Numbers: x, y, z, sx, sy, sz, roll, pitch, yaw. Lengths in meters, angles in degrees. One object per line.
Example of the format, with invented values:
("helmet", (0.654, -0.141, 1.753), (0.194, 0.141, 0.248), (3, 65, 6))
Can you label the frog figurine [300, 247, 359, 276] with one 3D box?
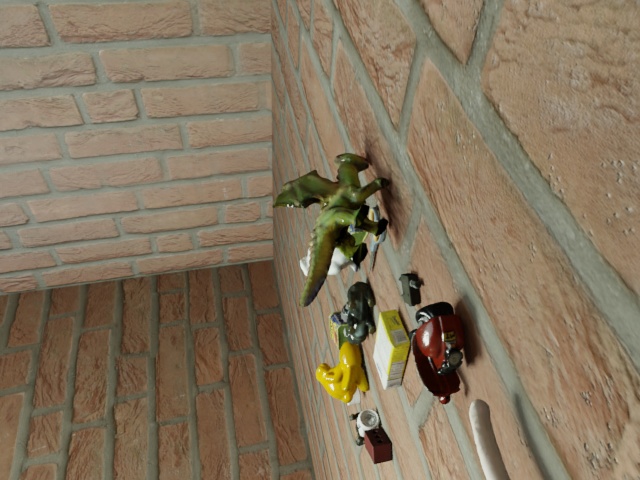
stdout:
("frog figurine", (0.023, 0.035, 1.425), (0.120, 0.160, 0.140), (107, 155, -61))

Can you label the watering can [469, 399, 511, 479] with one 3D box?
("watering can", (0.243, 0.393, 0.617), (0.224, 0.104, 0.347), (-176, 80, -78))

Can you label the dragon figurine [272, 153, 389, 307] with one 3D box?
("dragon figurine", (0.003, -0.057, 1.125), (0.245, 0.417, 0.119), (23, 147, 32))
